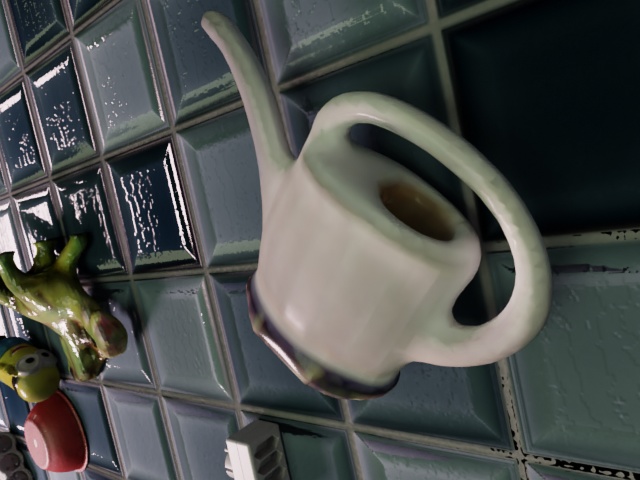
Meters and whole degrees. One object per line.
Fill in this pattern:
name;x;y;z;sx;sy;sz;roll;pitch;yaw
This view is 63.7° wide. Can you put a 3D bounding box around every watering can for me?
watering can;0.001;-0.020;0.407;0.351;0.220;0.105;40;33;24

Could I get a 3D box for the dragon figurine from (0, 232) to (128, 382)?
dragon figurine;-0.421;0.117;0.795;0.408;0.241;0.124;-9;14;41
